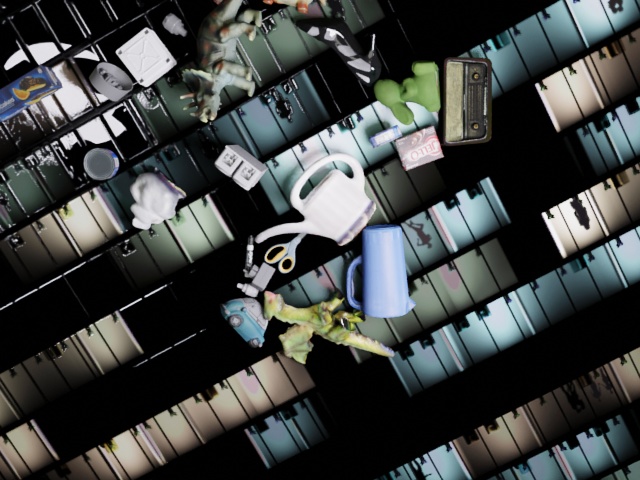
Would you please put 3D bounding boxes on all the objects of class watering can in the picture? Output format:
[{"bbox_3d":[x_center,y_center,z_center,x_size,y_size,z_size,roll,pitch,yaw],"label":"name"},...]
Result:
[{"bbox_3d":[0.004,-0.070,1.401,0.223,0.104,0.347,41,93,-6],"label":"watering can"}]

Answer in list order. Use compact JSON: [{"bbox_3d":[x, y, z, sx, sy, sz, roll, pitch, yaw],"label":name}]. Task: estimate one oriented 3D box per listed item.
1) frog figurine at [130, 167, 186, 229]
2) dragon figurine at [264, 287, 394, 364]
[{"bbox_3d":[-0.457,-0.102,1.391,0.160,0.124,0.135,-49,116,-5],"label":"frog figurine"},{"bbox_3d":[0.003,0.271,1.471,0.240,0.125,0.406,-36,112,23],"label":"dragon figurine"}]
